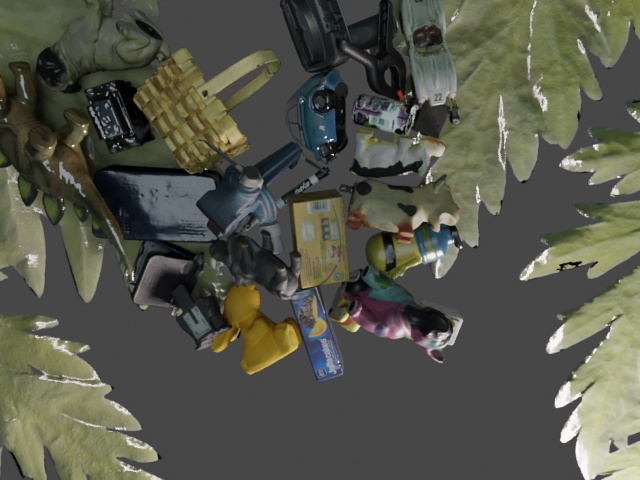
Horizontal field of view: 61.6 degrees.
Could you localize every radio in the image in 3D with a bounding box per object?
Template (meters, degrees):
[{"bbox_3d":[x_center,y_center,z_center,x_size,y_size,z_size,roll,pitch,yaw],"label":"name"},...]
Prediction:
[{"bbox_3d":[-0.295,-0.067,0.991,0.230,0.073,0.131,2,104,-5],"label":"radio"}]

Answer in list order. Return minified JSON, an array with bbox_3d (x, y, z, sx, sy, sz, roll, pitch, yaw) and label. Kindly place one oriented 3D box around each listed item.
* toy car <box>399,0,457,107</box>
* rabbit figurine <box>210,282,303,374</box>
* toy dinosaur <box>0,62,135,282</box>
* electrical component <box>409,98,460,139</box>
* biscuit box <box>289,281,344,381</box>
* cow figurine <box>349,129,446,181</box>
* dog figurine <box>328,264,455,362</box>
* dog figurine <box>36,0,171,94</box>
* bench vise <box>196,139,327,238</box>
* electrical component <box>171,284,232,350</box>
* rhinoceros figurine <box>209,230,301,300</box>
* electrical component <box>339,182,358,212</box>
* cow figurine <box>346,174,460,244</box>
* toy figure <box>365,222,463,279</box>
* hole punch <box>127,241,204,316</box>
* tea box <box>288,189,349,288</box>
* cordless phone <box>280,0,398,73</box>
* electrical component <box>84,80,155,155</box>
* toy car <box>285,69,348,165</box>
[{"bbox_3d":[0.185,-0.329,0.924,0.074,0.056,0.201,-9,85,1],"label":"toy car"},{"bbox_3d":[-0.134,0.163,1.055,0.162,0.122,0.173,-28,91,15],"label":"rabbit figurine"},{"bbox_3d":[-0.451,-0.133,0.901,0.471,0.105,0.198,47,136,12],"label":"toy dinosaur"},{"bbox_3d":[0.202,-0.228,0.978,0.102,0.045,0.078,23,102,-8],"label":"electrical component"},{"bbox_3d":[-0.006,0.178,1.074,0.059,0.063,0.202,-16,105,4],"label":"biscuit box"},{"bbox_3d":[0.141,-0.149,0.986,0.167,0.068,0.098,7,111,0],"label":"cow figurine"},{"bbox_3d":[0.144,0.148,1.014,0.219,0.191,0.108,30,68,-11],"label":"dog figurine"},{"bbox_3d":[-0.371,-0.307,0.918,0.172,0.121,0.190,38,115,-8],"label":"dog figurine"},{"bbox_3d":[-0.105,-0.098,0.895,0.129,0.223,0.240,41,61,10],"label":"bench vise"},{"bbox_3d":[-0.229,0.138,1.007,0.075,0.047,0.119,-42,77,13],"label":"electrical component"},{"bbox_3d":[-0.121,0.043,0.995,0.191,0.073,0.112,26,126,21],"label":"rhinoceros figurine"},{"bbox_3d":[0.079,-0.075,1.028,0.094,0.021,0.063,13,105,-6],"label":"electrical component"},{"bbox_3d":[0.155,-0.063,0.971,0.195,0.085,0.127,13,77,8],"label":"cow figurine"},{"bbox_3d":[0.175,0.009,1.026,0.180,0.082,0.089,-21,94,8],"label":"toy figure"},{"bbox_3d":[-0.300,0.063,1.028,0.115,0.092,0.142,17,103,-37],"label":"hole punch"},{"bbox_3d":[-0.002,-0.003,1.011,0.098,0.068,0.169,-7,110,-9],"label":"tea box"},{"bbox_3d":[0.038,-0.382,0.923,0.184,0.089,0.146,-23,105,-7],"label":"cordless phone"},{"bbox_3d":[-0.341,-0.209,0.916,0.058,0.134,0.114,-19,107,4],"label":"electrical component"},{"bbox_3d":[-0.008,-0.219,0.953,0.103,0.109,0.161,7,118,19],"label":"toy car"}]
